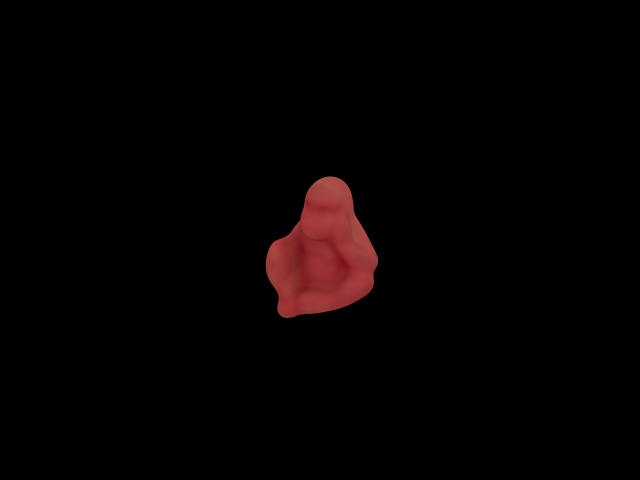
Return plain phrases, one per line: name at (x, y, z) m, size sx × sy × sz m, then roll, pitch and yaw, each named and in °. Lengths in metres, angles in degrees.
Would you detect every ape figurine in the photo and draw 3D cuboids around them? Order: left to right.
ape figurine at (0.004, 0.001, 0.400) m, size 0.077 × 0.092 × 0.076 m, roll 10°, pitch 23°, yaw 26°
